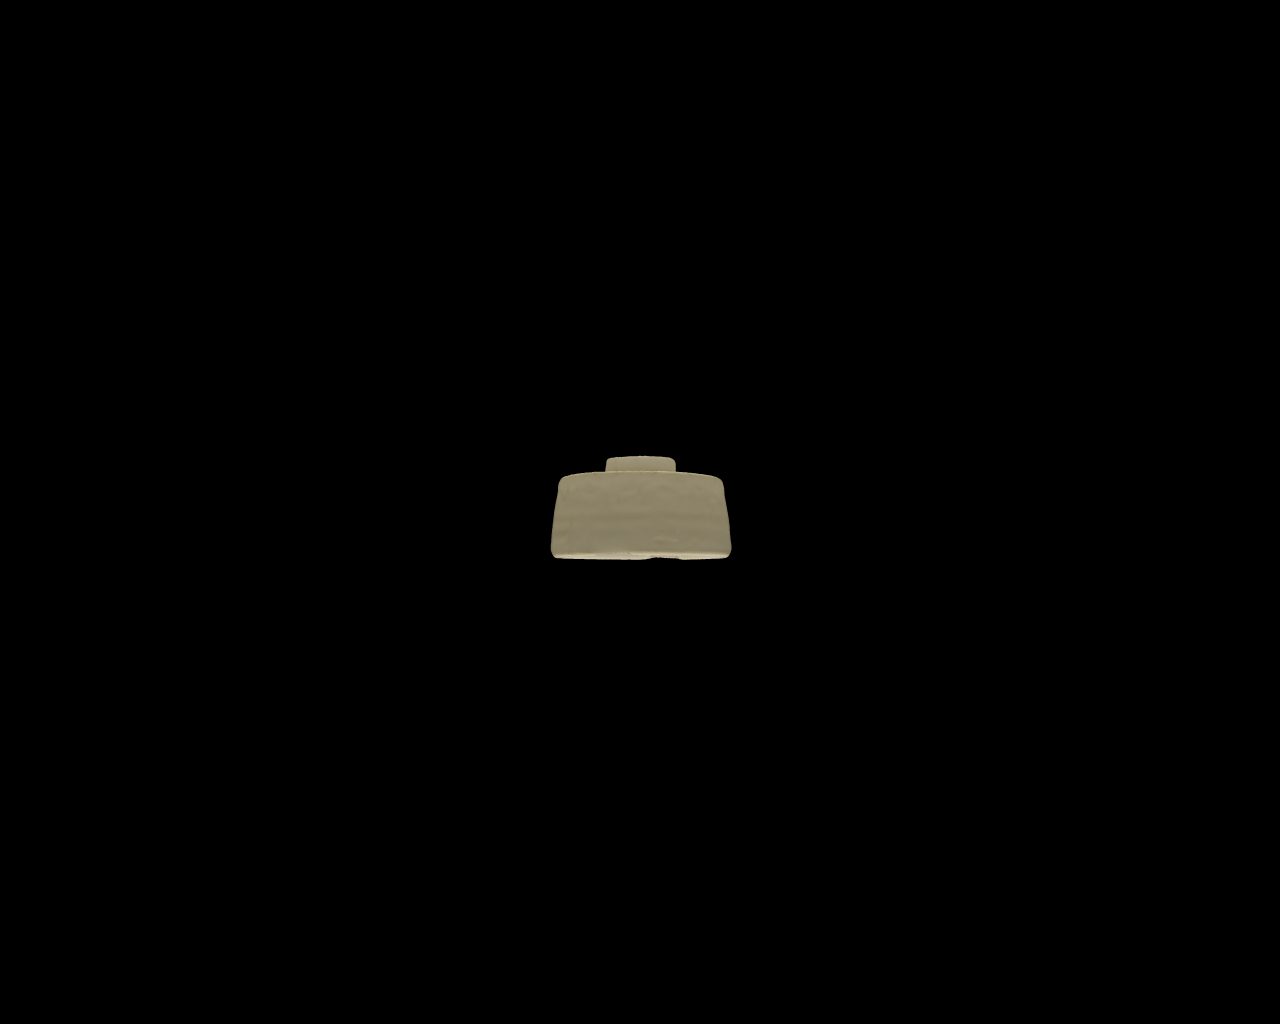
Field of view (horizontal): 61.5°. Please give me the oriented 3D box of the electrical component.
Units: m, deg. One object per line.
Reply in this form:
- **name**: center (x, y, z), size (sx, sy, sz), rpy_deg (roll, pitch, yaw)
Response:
- **electrical component**: center (0.001, -0.003, 0.650), size (0.108, 0.060, 0.108), rpy_deg (0, -4, 0)
